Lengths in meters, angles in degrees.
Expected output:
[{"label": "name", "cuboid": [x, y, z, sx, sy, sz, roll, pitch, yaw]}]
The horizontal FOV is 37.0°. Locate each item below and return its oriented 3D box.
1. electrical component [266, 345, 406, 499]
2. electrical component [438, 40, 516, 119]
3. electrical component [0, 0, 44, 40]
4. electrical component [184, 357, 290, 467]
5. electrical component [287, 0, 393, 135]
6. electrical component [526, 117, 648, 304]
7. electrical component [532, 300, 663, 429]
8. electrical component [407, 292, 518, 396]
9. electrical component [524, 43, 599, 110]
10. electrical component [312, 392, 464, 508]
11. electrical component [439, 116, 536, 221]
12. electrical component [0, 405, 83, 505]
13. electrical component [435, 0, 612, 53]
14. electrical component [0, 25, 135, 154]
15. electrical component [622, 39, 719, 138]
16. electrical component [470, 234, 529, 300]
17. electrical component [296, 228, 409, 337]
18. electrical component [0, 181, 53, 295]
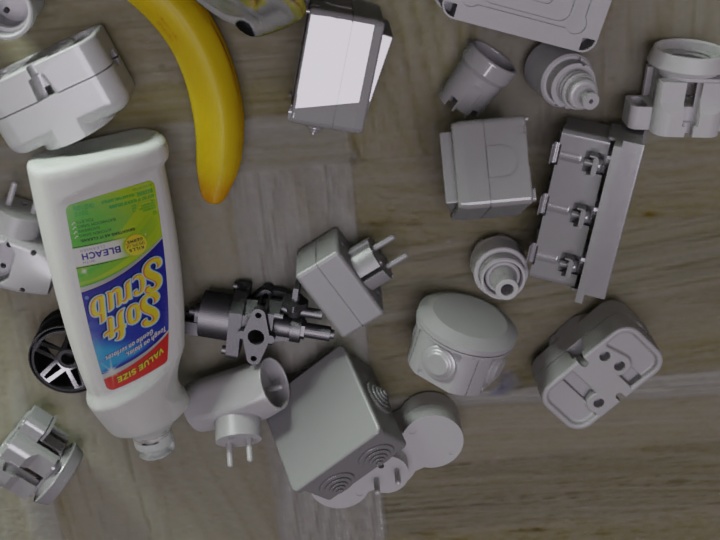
[{"label": "electrical component", "cuboid": [-0.020, 0.124, 0.864, 0.100, 0.099, 0.048, -38, 141, 15]}, {"label": "electrical component", "cuboid": [0.083, -0.136, 0.775, 0.040, 0.040, 0.046, 29, 117, -15]}, {"label": "electrical component", "cuboid": [-0.239, -0.182, 0.736, 0.040, 0.046, 0.040, -1, 116, -2]}, {"label": "electrical component", "cuboid": [-0.098, 0.117, 0.860, 0.077, 0.079, 0.043, -19, 153, 24]}, {"label": "electrical component", "cuboid": [-0.015, -0.139, 0.756, 0.061, 0.061, 0.096, 9, 115, -7]}, {"label": "electrical component", "cuboid": [0.167, -0.048, 0.801, 0.063, 0.078, 0.121, 14, 115, 12]}, {"label": "electrical component", "cuboid": [0.188, 0.073, 0.867, 0.054, 0.059, 0.095, 42, 107, -19]}, {"label": "electrical component", "cuboid": [0.079, 0.056, 0.844, 0.080, 0.080, 0.051, 12, 120, -8]}, {"label": "electrical component", "cuboid": [0.146, -0.134, 0.760, 0.040, 0.078, 0.040, -8, 122, -13]}, {"label": "electrical component", "cuboid": [0.021, 0.160, 0.894, 0.138, 0.073, 0.052, -26, 114, 10]}, {"label": "electrical component", "cuboid": [0.088, -0.071, 0.780, 0.061, 0.096, 0.061, -5, 86, 0]}, {"label": "electrical component", "cuboid": [-0.268, 0.158, 0.892, 0.057, 0.058, 0.078, 37, 109, -15]}, {"label": "electrical component", "cuboid": [0.114, -0.202, 0.734, 0.113, 0.057, 0.078, 13, 114, -8]}, {"label": "electrical component", "cuboid": [-0.212, -0.124, 0.760, 0.095, 0.053, 0.059, -23, 114, 8]}, {"label": "electrical component", "cuboid": [0.233, -0.131, 0.772, 0.078, 0.058, 0.057, 1, 118, -3]}, {"label": "electrical component", "cuboid": [0.109, 0.002, 0.828, 0.043, 0.062, 0.043, -1, 115, -2]}, {"label": "electrical component", "cuboid": [0.000, 0.000, 0.831, 0.077, 0.047, 0.065, -31, 113, 13]}, {"label": "electrical component", "cuboid": [-0.261, -0.029, 0.810, 0.077, 0.043, 0.079, 19, 113, -11]}]
